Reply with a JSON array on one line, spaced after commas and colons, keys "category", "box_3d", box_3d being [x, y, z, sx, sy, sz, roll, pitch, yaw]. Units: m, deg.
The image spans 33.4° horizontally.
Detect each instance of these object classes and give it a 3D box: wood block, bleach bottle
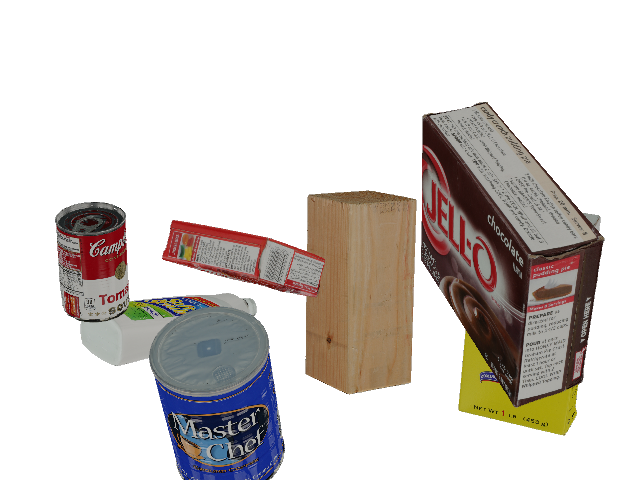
[{"category": "wood block", "box_3d": [0.043, 0.053, 1.181, 0.090, 0.206, 0.091, -5, 12, -33]}, {"category": "bleach bottle", "box_3d": [-0.198, 0.110, 1.477, 0.250, 0.068, 0.103, -9, 24, -43]}]

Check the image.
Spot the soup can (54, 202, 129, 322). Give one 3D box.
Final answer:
[{"category": "soup can", "box_3d": [-0.226, 0.022, 1.063, 0.068, 0.102, 0.068, 2, 27, -1]}]

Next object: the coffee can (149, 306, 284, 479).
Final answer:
[{"category": "coffee can", "box_3d": [-0.089, 0.144, 0.949, 0.103, 0.140, 0.103, -4, 39, 3]}]

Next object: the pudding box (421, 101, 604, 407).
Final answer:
[{"category": "pudding box", "box_3d": [0.082, 0.004, 0.487, 0.039, 0.090, 0.113, -16, 41, -13]}]

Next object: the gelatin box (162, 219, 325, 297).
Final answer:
[{"category": "gelatin box", "box_3d": [-0.048, 0.013, 0.701, 0.073, 0.030, 0.089, 11, -5, 26]}]

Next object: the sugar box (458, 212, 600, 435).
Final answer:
[{"category": "sugar box", "box_3d": [0.165, 0.061, 0.855, 0.093, 0.176, 0.048, 9, 23, 22]}]
